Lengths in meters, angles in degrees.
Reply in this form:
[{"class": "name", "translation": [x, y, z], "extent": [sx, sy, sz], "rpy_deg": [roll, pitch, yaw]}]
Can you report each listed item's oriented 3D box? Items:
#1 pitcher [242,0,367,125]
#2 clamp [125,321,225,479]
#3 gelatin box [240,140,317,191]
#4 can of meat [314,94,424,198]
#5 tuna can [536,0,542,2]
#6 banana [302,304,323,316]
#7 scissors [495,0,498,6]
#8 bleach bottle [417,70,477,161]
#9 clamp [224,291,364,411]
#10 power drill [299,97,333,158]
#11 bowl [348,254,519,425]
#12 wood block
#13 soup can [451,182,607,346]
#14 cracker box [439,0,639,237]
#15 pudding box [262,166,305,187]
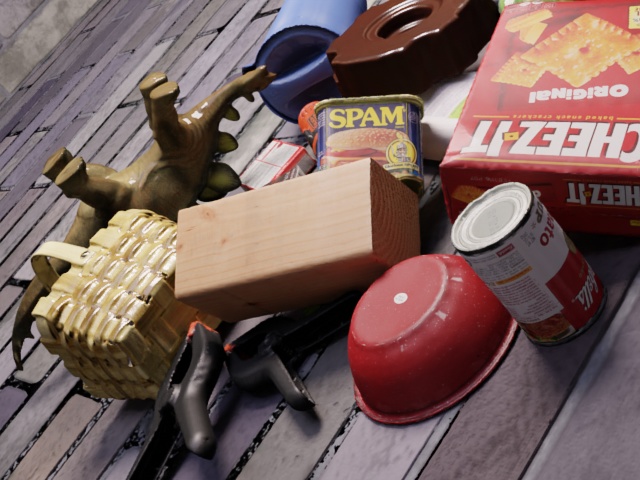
[{"class": "pitcher", "translation": [0.009, -0.256, 1.354], "extent": [0.145, 0.149, 0.242], "rpy_deg": [-46, 18, 31]}, {"class": "clamp", "translation": [-0.121, 0.150, 0.965], "extent": [0.165, 0.036, 0.210], "rpy_deg": [-40, 24, 42]}, {"class": "gelatin box", "translation": [-0.052, -0.079, 1.265], "extent": [0.073, 0.030, 0.089], "rpy_deg": [-50, 27, -10]}, {"class": "can of meat", "translation": [0.046, -0.082, 0.979], "extent": [0.102, 0.057, 0.084], "rpy_deg": [-2, 69, 7]}, {"class": "tuna can", "translation": [0.209, -0.178, 0.982], "extent": [0.033, 0.086, 0.086], "rpy_deg": [-44, 26, -7]}, {"class": "banana", "translation": [0.008, -0.005, 1.060], "extent": [0.070, 0.037, 0.197], "rpy_deg": [-31, 28, 21]}, {"class": "scissors", "translation": [0.198, -0.264, 1.206], "extent": [0.096, 0.016, 0.202], "rpy_deg": [-37, 26, 15]}, {"class": "bleach bottle", "translation": [0.142, -0.111, 1.004], "extent": [0.102, 0.068, 0.251], "rpy_deg": [-48, 28, -10]}, {"class": "clamp", "translation": [-0.027, 0.093, 0.959], "extent": [0.120, 0.039, 0.172], "rpy_deg": [-48, 25, -23]}, {"class": "power drill", "translation": [0.065, -0.154, 1.181], "extent": [0.188, 0.057, 0.184], "rpy_deg": [-40, 29, 4]}, {"class": "bowl", "translation": [0.076, 0.064, 0.840], "extent": [0.162, 0.055, 0.162], "rpy_deg": [-32, 28, 20]}, {"class": "wood block", "translation": [-0.022, 0.006, 0.958], "extent": [0.206, 0.090, 0.090], "rpy_deg": [-14, 64, 29]}, {"class": "soup can", "translation": [0.147, 0.017, 0.756], "extent": [0.069, 0.102, 0.068], "rpy_deg": [-33, 27, 19]}, {"class": "cracker box", "translation": [0.202, -0.104, 0.835], "extent": [0.164, 0.072, 0.213], "rpy_deg": [4, 47, 26]}, {"class": "pudding box", "translation": [-0.055, -0.018, 1.165], "extent": [0.090, 0.039, 0.113], "rpy_deg": [-27, 30, 31]}]
